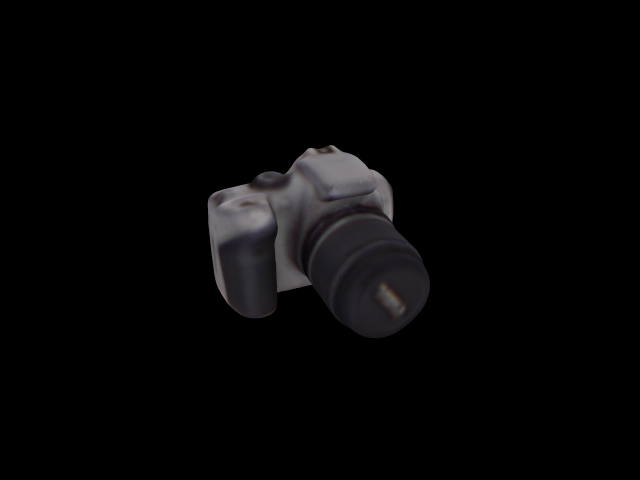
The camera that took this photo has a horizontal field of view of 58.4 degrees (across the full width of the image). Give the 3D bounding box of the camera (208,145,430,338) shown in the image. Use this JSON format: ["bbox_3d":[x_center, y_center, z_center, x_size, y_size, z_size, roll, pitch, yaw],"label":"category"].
[{"bbox_3d":[0.004,0.001,0.400,0.143,0.101,0.136,-12,33,-19],"label":"camera"}]
